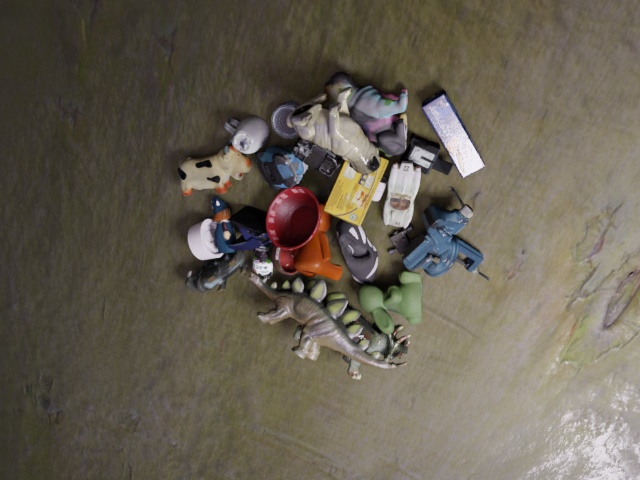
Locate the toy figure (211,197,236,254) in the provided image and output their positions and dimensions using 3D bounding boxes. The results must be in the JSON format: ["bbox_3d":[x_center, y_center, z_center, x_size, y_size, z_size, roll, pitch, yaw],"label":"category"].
[{"bbox_3d":[-0.261,-0.041,1.443,0.064,0.058,0.154,-8,89,38],"label":"toy figure"}]

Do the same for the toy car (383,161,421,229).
[{"bbox_3d":[0.199,-0.110,1.316,0.074,0.056,0.201,10,138,6],"label":"toy car"}]

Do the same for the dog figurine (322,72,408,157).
[{"bbox_3d":[0.095,-0.290,1.249,0.219,0.108,0.191,4,118,13],"label":"dog figurine"}]

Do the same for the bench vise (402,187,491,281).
[{"bbox_3d":[0.331,0.014,1.347,0.240,0.129,0.223,28,108,-27],"label":"bench vise"}]

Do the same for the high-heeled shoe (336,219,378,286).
[{"bbox_3d":[0.096,0.049,1.383,0.086,0.145,0.248,-11,111,16],"label":"high-heeled shoe"}]

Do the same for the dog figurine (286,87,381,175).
[{"bbox_3d":[0.032,-0.218,1.190,0.173,0.121,0.190,1,130,39],"label":"dog figurine"}]

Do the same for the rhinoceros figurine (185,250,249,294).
[{"bbox_3d":[-0.290,0.086,1.493,0.190,0.112,0.073,-32,134,9],"label":"rhinoceros figurine"}]

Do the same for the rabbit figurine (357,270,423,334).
[{"bbox_3d":[0.184,0.166,1.416,0.170,0.121,0.159,0,73,13],"label":"rabbit figurine"}]

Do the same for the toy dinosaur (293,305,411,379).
[{"bbox_3d":[0.063,0.243,1.504,0.405,0.131,0.192,30,100,4],"label":"toy dinosaur"}]

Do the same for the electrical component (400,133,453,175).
[{"bbox_3d":[0.260,-0.199,1.291,0.119,0.048,0.074,20,118,0],"label":"electrical component"}]

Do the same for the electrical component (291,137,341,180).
[{"bbox_3d":[-0.002,-0.214,1.281,0.115,0.134,0.058,36,117,-10],"label":"electrical component"}]

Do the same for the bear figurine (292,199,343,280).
[{"bbox_3d":[-0.005,-0.005,1.400,0.120,0.131,0.196,1,74,33],"label":"bear figurine"}]

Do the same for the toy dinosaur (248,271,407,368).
[{"bbox_3d":[0.001,0.220,1.415,0.472,0.105,0.198,38,93,10],"label":"toy dinosaur"}]

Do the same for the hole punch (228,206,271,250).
[{"bbox_3d":[-0.172,-0.019,1.411,0.116,0.142,0.092,21,116,16],"label":"hole punch"}]

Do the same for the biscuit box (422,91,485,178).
[{"bbox_3d":[0.310,-0.246,1.253,0.063,0.059,0.202,-29,107,21],"label":"biscuit box"}]

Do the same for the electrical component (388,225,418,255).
[{"bbox_3d":[0.213,0.002,1.409,0.094,0.021,0.063,-30,106,22],"label":"electrical component"}]

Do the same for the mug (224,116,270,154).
[{"bbox_3d":[-0.183,-0.259,1.309,0.109,0.107,0.080,35,114,-9],"label":"mug"}]

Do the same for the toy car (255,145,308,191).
[{"bbox_3d":[-0.083,-0.189,1.322,0.162,0.103,0.109,7,129,59],"label":"toy car"}]

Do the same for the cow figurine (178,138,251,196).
[{"bbox_3d":[-0.270,-0.186,1.376,0.195,0.085,0.127,-3,121,12],"label":"cow figurine"}]

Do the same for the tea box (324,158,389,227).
[{"bbox_3d":[0.085,-0.126,1.271,0.098,0.068,0.169,26,92,2],"label":"tea box"}]
